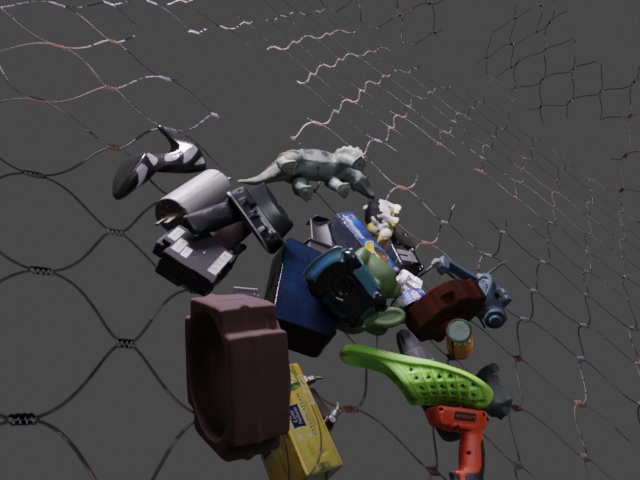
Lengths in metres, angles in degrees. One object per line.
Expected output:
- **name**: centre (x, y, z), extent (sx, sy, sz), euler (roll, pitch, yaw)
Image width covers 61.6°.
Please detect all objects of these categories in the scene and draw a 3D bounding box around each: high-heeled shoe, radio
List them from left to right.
- **high-heeled shoe**: centre (-0.330, -0.133, 1.129), extent (0.145, 0.086, 0.249), euler (50, 44, -32)
- **radio**: centre (-0.034, 0.108, 1.040), extent (0.131, 0.073, 0.230), euler (25, 37, -14)

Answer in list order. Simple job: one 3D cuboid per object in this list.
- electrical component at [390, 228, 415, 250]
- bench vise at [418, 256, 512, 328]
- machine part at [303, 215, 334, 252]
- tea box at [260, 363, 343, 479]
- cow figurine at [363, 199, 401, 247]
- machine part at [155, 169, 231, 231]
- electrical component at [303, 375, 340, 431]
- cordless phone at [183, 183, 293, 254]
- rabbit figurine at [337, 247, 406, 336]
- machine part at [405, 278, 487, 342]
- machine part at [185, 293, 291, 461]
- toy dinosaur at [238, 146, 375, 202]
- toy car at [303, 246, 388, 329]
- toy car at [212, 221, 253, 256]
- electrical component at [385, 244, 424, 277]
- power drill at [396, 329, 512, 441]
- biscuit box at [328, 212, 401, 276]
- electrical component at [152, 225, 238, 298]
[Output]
- **electrical component**: centre (0.219, 0.008, 1.408), extent (0.063, 0.021, 0.094), euler (15, 38, -25)
- **bench vise**: centre (0.372, 0.108, 1.321), extent (0.240, 0.129, 0.224), euler (35, 34, -9)
- **machine part**: centre (-0.003, -0.004, 1.232), extent (0.084, 0.039, 0.139), euler (16, 39, -15)
- **tea box**: centre (-0.046, 0.280, 0.792), extent (0.068, 0.098, 0.170), euler (1, 44, -39)
- **cow figurine**: centre (0.151, -0.050, 1.384), extent (0.098, 0.068, 0.167), euler (26, 31, -1)
- **machine part**: centre (-0.255, -0.082, 1.092), extent (0.079, 0.079, 0.243), euler (34, 34, 2)
- **electrical component**: centre (-0.015, 0.268, 0.878), extent (0.078, 0.045, 0.102), euler (-3, 47, -43)
- **cordless phone**: centre (-0.157, -0.024, 1.023), extent (0.184, 0.088, 0.146), euler (-26, 78, -46)
- **rabbit figurine**: centre (0.088, 0.131, 1.100), extent (0.159, 0.121, 0.170), euler (37, 52, -5)
- **machine part**: centre (0.268, 0.151, 1.141), extent (0.179, 0.179, 0.056), euler (2, 46, -37)
- **machine part**: centre (-0.117, 0.178, 0.739), extent (0.087, 0.201, 0.201), euler (-1, 91, -31)
- **toy dinosaur**: centre (-0.026, -0.180, 1.368), extent (0.405, 0.131, 0.192), euler (3, 17, -22)
- **toy car**: centre (0.052, 0.079, 0.995), extent (0.161, 0.109, 0.103), euler (46, 14, -10)
- **toy car**: centre (-0.167, -0.029, 1.118), extent (0.089, 0.053, 0.202), euler (49, 33, -8)
- **electrical component**: centre (0.186, 0.050, 1.307), extent (0.119, 0.047, 0.075), euler (13, 38, -29)
- **power drill**: centre (0.268, 0.277, 1.063), extent (0.207, 0.086, 0.232), euler (15, 39, -31)
- **biscuit box**: centre (0.098, 0.023, 1.257), extent (0.059, 0.062, 0.203), euler (-8, 52, -46)
- **electrical component**: centre (-0.233, 0.033, 0.984), extent (0.134, 0.058, 0.115), euler (34, 32, 2)
